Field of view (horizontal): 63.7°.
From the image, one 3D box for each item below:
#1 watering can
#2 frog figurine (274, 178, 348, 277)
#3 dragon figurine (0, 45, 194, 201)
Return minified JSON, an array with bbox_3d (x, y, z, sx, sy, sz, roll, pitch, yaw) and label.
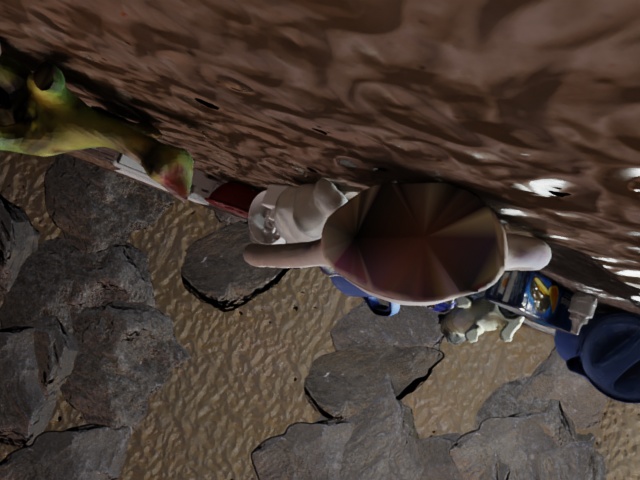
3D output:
[{"bbox_3d":[0.054,0.013,0.524,0.347,0.105,0.223,0,172,13],"label":"watering can"},{"bbox_3d":[0.002,-0.034,0.685,0.138,0.125,0.155,28,142,21],"label":"frog figurine"},{"bbox_3d":[-0.317,-0.150,0.623,0.413,0.121,0.242,29,-172,24],"label":"dragon figurine"}]
